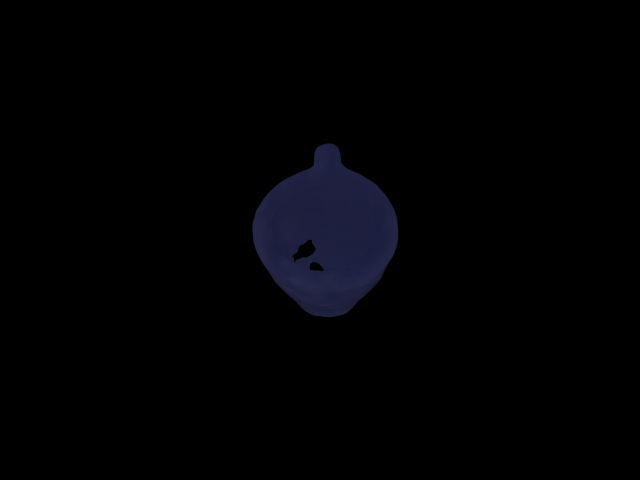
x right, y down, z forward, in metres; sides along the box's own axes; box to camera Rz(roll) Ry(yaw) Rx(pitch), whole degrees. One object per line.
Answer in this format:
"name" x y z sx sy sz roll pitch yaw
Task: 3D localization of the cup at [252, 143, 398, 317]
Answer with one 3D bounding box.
"cup" 0.004 0.001 0.400 0.091 0.095 0.117 0 58 0
